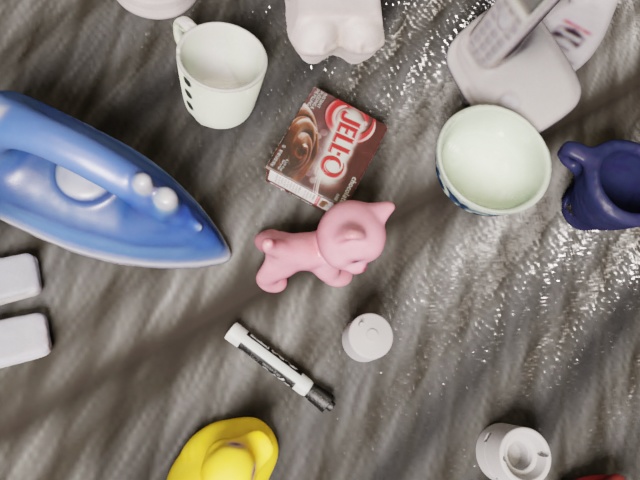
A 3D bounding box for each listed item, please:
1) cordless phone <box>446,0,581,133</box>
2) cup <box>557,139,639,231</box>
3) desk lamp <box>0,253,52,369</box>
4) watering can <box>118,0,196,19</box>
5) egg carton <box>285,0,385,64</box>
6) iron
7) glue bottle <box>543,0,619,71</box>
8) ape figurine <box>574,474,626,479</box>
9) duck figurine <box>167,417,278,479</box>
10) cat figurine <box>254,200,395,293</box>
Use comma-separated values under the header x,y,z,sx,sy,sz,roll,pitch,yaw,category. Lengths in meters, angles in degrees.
x,y,z,sx,sy,sz,roll,pitch,yaw,category
0.219,-0.197,0.585,0.094,0.185,0.147,-28,80,-16,cordless phone
0.286,-0.053,0.601,0.118,0.095,0.092,32,71,1,cup
-0.333,0.048,0.407,0.203,0.213,0.118,-15,76,-13,desk lamp
-0.164,-0.321,0.554,0.173,0.194,0.101,-38,82,-17,watering can
0.013,-0.268,0.633,0.107,0.069,0.150,-4,74,-10,egg carton
-0.195,-0.055,0.498,0.258,0.141,0.119,24,71,-2,iron
0.288,-0.248,0.618,0.078,0.173,0.037,24,71,-1,glue bottle
0.261,0.247,0.509,0.076,0.092,0.078,33,71,2,ape figurine
-0.080,0.192,0.473,0.105,0.086,0.077,-33,81,-17,duck figurine
0.005,0.002,0.526,0.128,0.117,0.067,-6,75,-11,cat figurine
